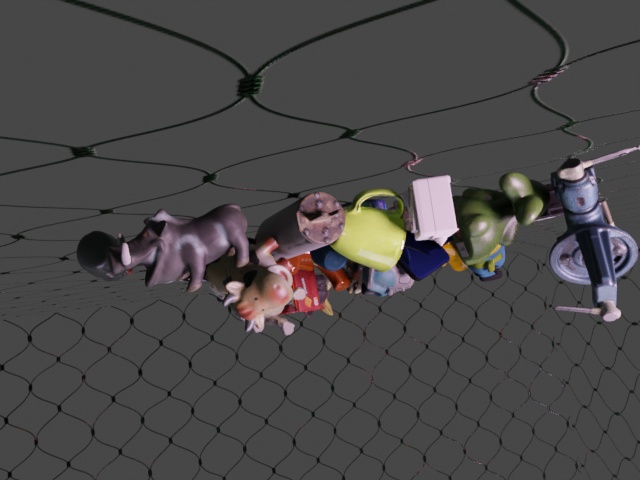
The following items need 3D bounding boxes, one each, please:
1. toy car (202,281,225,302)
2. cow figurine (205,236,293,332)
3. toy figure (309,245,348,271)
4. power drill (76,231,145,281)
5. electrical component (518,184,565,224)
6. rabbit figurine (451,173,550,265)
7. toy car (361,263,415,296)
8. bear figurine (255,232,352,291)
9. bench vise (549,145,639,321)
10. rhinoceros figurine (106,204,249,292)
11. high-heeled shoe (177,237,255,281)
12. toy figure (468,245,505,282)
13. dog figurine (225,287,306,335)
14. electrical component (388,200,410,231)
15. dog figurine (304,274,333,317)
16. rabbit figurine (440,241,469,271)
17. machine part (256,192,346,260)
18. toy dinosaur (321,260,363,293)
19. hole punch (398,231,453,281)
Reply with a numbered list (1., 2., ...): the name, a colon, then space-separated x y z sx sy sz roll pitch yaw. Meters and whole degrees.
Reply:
1. toy car: -0.222 0.080 1.199 0.056 0.073 0.202 -36 -165 -1
2. cow figurine: -0.107 0.057 0.790 0.127 0.085 0.195 -47 -149 -22
3. toy figure: 0.000 -0.003 0.897 0.064 0.057 0.155 -29 -147 -6
4. power drill: -0.281 0.024 0.891 0.207 0.086 0.232 0 170 -1
5. electrical component: 0.405 -0.067 0.959 0.134 0.058 0.115 -15 173 39
6. rabbit figurine: 0.294 -0.055 0.869 0.170 0.121 0.159 -26 166 -5
7. toy car: 0.138 0.066 1.070 0.103 0.109 0.161 7 167 12
8. bear figurine: -0.030 0.033 1.009 0.196 0.132 0.120 -11 135 -44
9. bench vise: 0.396 0.003 0.780 0.129 0.241 0.223 -3 132 18
10. rhinoceros figurine: -0.187 0.009 0.727 0.190 0.112 0.073 -20 -155 -15
11. high-heeled shoe: -0.206 0.042 1.099 0.249 0.086 0.145 -6 179 -3
12. toy figure: 0.313 0.007 1.047 0.082 0.179 0.089 19 -130 41
13. dog figurine: -0.142 0.114 1.127 0.172 0.121 0.191 33 171 -30
14. electrical component: 0.155 -0.048 0.925 0.078 0.045 0.102 -42 163 21
15. dog figurine: -0.058 0.137 1.395 0.108 0.219 0.191 5 124 -38
16. rabbit figurine: 0.224 0.012 1.156 0.162 0.122 0.173 5 166 -37
17. machine part: -0.033 -0.016 0.810 0.079 0.079 0.243 -5 172 -26
18. toy dinosaur: 0.095 0.064 1.487 0.192 0.131 0.405 -9 179 7
19. hole punch: 0.190 -0.004 1.001 0.142 0.116 0.092 -31 156 -31
